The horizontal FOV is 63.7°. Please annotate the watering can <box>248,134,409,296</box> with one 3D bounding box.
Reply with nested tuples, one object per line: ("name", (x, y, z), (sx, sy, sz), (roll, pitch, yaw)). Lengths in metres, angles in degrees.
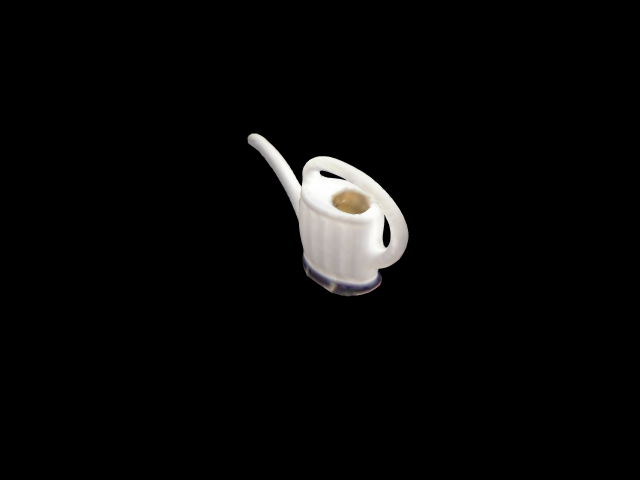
("watering can", (0.003, -0.043, 0.850), (0.105, 0.219, 0.351), (-28, 43, -35))
